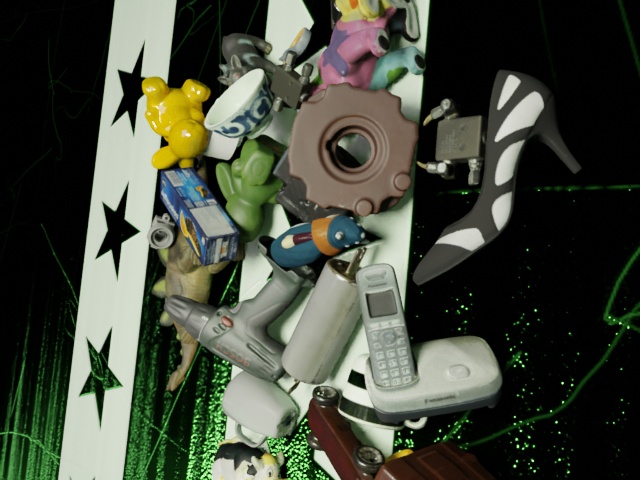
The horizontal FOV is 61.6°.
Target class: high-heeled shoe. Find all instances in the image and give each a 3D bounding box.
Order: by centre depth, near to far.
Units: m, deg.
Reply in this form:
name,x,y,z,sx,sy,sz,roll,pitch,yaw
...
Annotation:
name,x,y,z,sx,sy,sz,roll,pitch,yaw
high-heeled shoe,0.169,-0.070,0.609,0.249,0.086,0.145,-40,77,13

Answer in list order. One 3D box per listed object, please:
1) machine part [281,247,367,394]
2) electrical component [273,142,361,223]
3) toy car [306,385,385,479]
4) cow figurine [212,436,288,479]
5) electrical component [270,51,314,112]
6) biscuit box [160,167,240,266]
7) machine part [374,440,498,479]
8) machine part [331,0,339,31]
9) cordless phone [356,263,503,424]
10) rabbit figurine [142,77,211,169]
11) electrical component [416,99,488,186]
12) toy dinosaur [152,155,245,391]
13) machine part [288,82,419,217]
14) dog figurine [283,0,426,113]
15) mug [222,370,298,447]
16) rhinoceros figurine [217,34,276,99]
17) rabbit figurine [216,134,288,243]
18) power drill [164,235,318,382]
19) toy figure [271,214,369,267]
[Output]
name,x,y,z,sx,sy,sz,roll,pitch,yaw
machine part,0.010,0.116,0.761,0.079,0.079,0.243,39,112,41
electrical component,0.001,-0.080,0.775,0.134,0.058,0.115,38,113,8
toy car,0.033,0.272,0.702,0.202,0.053,0.089,-145,61,-62
cow figurine,-0.107,0.362,0.852,0.167,0.068,0.098,-20,64,41
electrical component,-0.040,-0.216,0.765,0.063,0.021,0.094,45,134,23
biscuit box,-0.207,-0.045,0.902,0.203,0.059,0.062,49,138,37
machine part,0.095,0.322,0.555,0.087,0.201,0.201,35,109,40
machine part,0.040,-0.375,0.802,0.139,0.039,0.084,134,140,-72
cordless phone,0.118,0.109,0.620,0.147,0.088,0.184,-12,69,5
rabbit figurine,-0.260,-0.200,0.979,0.173,0.122,0.162,49,126,42
electrical component,0.165,-0.120,0.663,0.078,0.045,0.102,11,92,47
toy dinosaur,-0.239,0.040,1.007,0.199,0.105,0.471,-4,73,49
machine part,0.042,-0.115,0.694,0.179,0.056,0.179,0,94,5
dog figurine,0.031,-0.255,0.779,0.219,0.108,0.191,-22,69,44
mug,-0.094,0.272,0.840,0.107,0.080,0.109,19,90,36
rhinoceros figurine,-0.125,-0.292,0.936,0.073,0.112,0.190,-40,50,31
rabbit figurine,-0.117,-0.084,0.887,0.159,0.121,0.170,46,116,43
power drill,-0.116,0.096,0.840,0.232,0.086,0.207,37,98,11
toy figure,-0.002,-0.001,0.729,0.154,0.064,0.057,-20,95,39
